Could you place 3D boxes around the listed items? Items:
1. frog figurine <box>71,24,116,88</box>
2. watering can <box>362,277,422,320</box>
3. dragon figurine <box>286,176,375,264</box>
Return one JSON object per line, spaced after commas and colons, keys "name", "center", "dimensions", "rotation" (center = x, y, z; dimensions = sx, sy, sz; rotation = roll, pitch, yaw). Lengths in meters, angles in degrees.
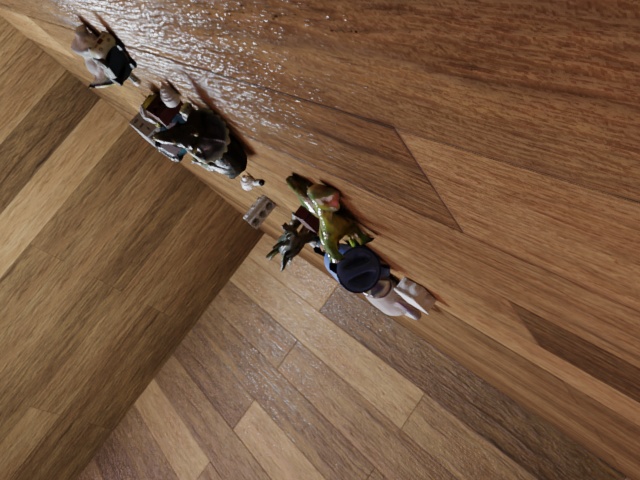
{"name": "frog figurine", "center": [-0.583, -0.488, 1.361], "dimensions": [0.139, 0.123, 0.157], "rotation": [-139, 36, -61]}
{"name": "watering can", "center": [0.195, 0.168, 1.739], "dimensions": [0.221, 0.104, 0.351], "rotation": [43, 171, -37]}
{"name": "dragon figurine", "center": [0.004, -0.063, 1.256], "dimensions": [0.242, 0.123, 0.409], "rotation": [55, 171, -4]}
